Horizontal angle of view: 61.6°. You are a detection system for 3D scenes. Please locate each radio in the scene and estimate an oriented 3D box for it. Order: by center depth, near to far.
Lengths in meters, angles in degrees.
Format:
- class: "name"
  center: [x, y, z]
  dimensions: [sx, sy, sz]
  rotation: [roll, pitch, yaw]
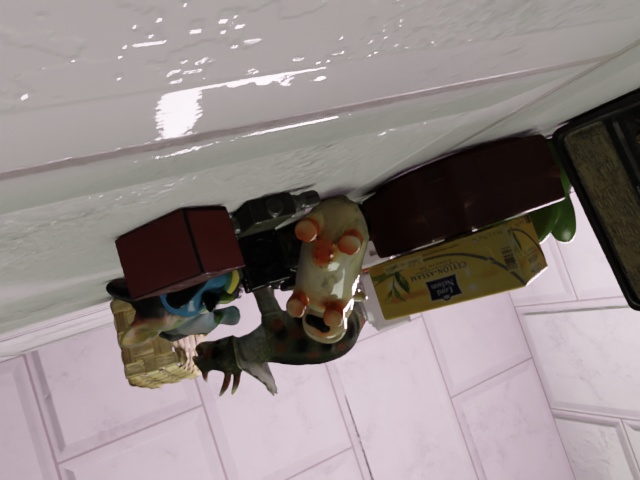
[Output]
- class: "radio"
  center: [0.369, -0.047, 0.587]
  dimensions: [0.073, 0.229, 0.131]
  rotation: [-21, 175, -36]

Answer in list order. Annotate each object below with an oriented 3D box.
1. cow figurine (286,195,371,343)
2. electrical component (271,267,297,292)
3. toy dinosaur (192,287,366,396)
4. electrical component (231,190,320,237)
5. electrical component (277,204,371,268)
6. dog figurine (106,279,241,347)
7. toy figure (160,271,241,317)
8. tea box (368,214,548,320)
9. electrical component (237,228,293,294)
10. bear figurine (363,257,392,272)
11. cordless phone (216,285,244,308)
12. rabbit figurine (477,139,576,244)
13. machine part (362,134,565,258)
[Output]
- class: "cow figurine"
  center: [0.012, 0.040, 0.623]
  dimensions: [0.086, 0.194, 0.127]
  rotation: [14, -147, 12]
- class: "electrical component"
  center: [-0.047, 0.034, 0.830]
  dimensions: [0.078, 0.102, 0.045]
  rotation: [14, 153, -33]
- class: "toy dinosaur"
  center: [-0.016, 0.155, 0.938]
  dimensions: [0.405, 0.192, 0.131]
  rotation: [-8, 166, -19]
- class: "electrical component"
  center: [-0.050, -0.022, 0.474]
  dimensions: [0.094, 0.021, 0.063]
  rotation: [-16, 176, -25]
- class: "electrical component"
  center: [-0.002, -0.002, 0.758]
  dimensions: [0.115, 0.058, 0.134]
  rotation: [-12, 173, -43]
- class: "dog figurine"
  center: [-0.230, 0.097, 0.778]
  dimensions: [0.192, 0.108, 0.219]
  rotation: [-17, 173, 25]
- class: "toy figure"
  center: [-0.128, 0.040, 0.581]
  dimensions: [0.089, 0.082, 0.180]
  rotation: [-16, 174, -6]
- class: "tea box"
  center: [0.153, 0.032, 0.605]
  dimensions: [0.170, 0.068, 0.098]
  rotation: [-22, 175, 38]
- class: "electrical component"
  center: [-0.068, 0.015, 0.568]
  dimensions: [0.048, 0.074, 0.119]
  rotation: [-18, 180, -14]
- class: "bear figurine"
  center: [0.112, 0.011, 1.078]
  dimensions: [0.132, 0.120, 0.196]
  rotation: [-13, 173, -25]
- class: "cordless phone"
  center: [-0.149, 0.062, 0.994]
  dimensions: [0.184, 0.088, 0.146]
  rotation: [-30, 176, -7]
- class: "rabbit figurine"
  center: [0.288, -0.064, 0.756]
  dimensions: [0.121, 0.159, 0.170]
  rotation: [-6, 157, -23]
- class: "machine part"
  center: [0.168, -0.051, 0.652]
  dimensions: [0.201, 0.087, 0.201]
  rotation: [-17, 178, -21]
